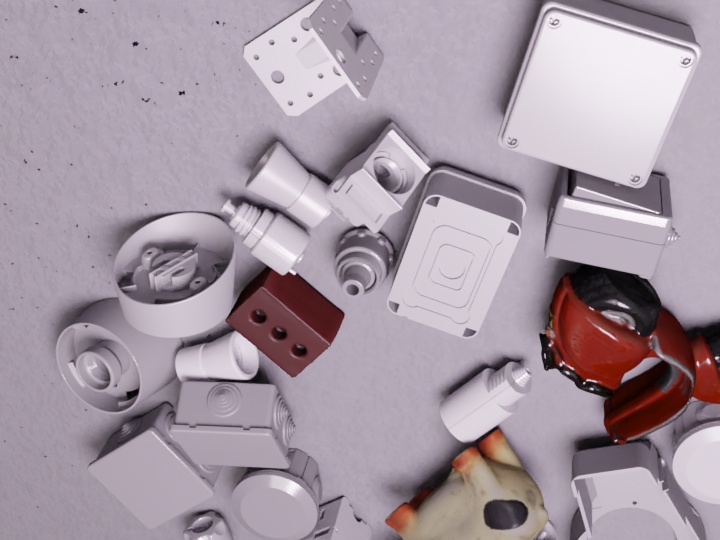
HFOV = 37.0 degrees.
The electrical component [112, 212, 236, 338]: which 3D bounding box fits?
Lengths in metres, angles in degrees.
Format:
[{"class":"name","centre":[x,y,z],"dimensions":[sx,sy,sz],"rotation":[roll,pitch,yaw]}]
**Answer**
[{"class":"electrical component","centre":[-0.148,0.005,0.863],"dimensions":[0.099,0.099,0.064],"rotation":[7,127,8]}]

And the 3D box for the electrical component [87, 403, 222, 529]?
[{"class":"electrical component","centre":[-0.187,0.181,0.999],"dimensions":[0.100,0.048,0.099],"rotation":[-32,109,26]}]

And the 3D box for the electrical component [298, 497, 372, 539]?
[{"class":"electrical component","centre":[-0.032,0.262,0.990],"dimensions":[0.056,0.089,0.050],"rotation":[-27,111,24]}]

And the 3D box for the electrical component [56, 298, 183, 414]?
[{"class":"electrical component","centre":[-0.215,0.076,0.949],"dimensions":[0.099,0.064,0.099],"rotation":[11,118,21]}]

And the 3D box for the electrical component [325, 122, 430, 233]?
[{"class":"electrical component","centre":[0.011,-0.065,0.802],"dimensions":[0.042,0.081,0.064],"rotation":[45,147,-13]}]

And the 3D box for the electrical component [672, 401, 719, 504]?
[{"class":"electrical component","centre":[0.295,0.147,0.877],"dimensions":[0.080,0.051,0.080],"rotation":[5,120,9]}]

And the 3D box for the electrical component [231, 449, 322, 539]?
[{"class":"electrical component","centre":[-0.074,0.206,0.988],"dimensions":[0.080,0.051,0.080],"rotation":[5,120,9]}]

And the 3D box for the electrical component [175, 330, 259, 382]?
[{"class":"electrical component","centre":[-0.127,0.079,0.933],"dimensions":[0.065,0.044,0.044],"rotation":[-15,116,24]}]

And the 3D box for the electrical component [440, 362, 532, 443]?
[{"class":"electrical component","centre":[0.110,0.105,0.896],"dimensions":[0.043,0.043,0.081],"rotation":[42,119,-13]}]

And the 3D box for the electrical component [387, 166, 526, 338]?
[{"class":"electrical component","centre":[0.074,-0.015,0.827],"dimensions":[0.078,0.057,0.113],"rotation":[19,122,0]}]

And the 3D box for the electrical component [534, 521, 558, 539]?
[{"class":"electrical component","centre":[0.140,0.261,0.980],"dimensions":[0.043,0.043,0.081],"rotation":[28,122,-5]}]

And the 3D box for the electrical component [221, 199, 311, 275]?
[{"class":"electrical component","centre":[-0.076,-0.029,0.859],"dimensions":[0.078,0.040,0.040],"rotation":[35,120,-9]}]

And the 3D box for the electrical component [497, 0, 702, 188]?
[{"class":"electrical component","centre":[0.163,-0.126,0.744],"dimensions":[0.109,0.056,0.108],"rotation":[17,122,2]}]

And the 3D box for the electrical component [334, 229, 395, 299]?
[{"class":"electrical component","centre":[0.000,0.000,0.847],"dimensions":[0.048,0.062,0.048],"rotation":[5,121,9]}]

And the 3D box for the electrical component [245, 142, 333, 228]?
[{"class":"electrical component","centre":[-0.050,-0.063,0.835],"dimensions":[0.065,0.044,0.044],"rotation":[35,120,-15]}]

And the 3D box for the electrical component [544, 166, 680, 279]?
[{"class":"electrical component","centre":[0.188,-0.040,0.782],"dimensions":[0.096,0.061,0.061],"rotation":[12,127,5]}]

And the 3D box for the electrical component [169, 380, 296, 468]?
[{"class":"electrical component","centre":[-0.109,0.134,0.935],"dimensions":[0.100,0.048,0.099],"rotation":[1,152,9]}]

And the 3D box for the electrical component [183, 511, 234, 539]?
[{"class":"electrical component","centre":[-0.143,0.269,1.044],"dimensions":[0.043,0.043,0.062],"rotation":[-9,120,16]}]
